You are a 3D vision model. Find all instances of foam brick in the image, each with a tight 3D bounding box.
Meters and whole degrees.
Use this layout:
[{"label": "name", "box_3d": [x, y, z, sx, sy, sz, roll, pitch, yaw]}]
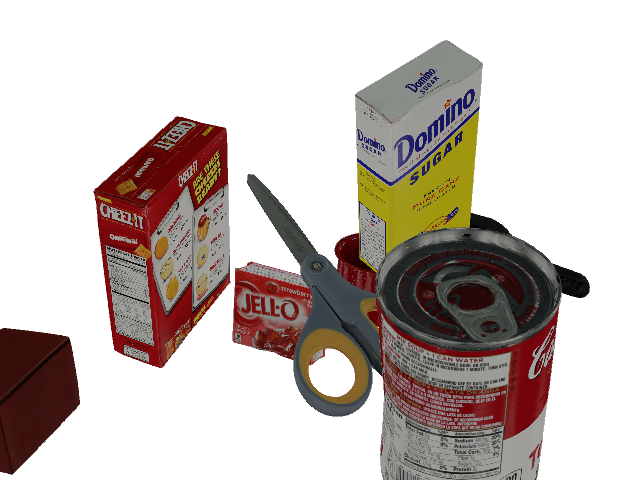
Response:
[{"label": "foam brick", "box_3d": [-0.194, 0.097, 0.664, 0.053, 0.051, 0.078, 7, 29, 21]}]

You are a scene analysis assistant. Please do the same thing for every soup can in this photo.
[{"label": "soup can", "box_3d": [0.056, 0.056, 0.420, 0.068, 0.102, 0.068, -2, 37, 1]}]

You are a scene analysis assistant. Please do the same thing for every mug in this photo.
[{"label": "mug", "box_3d": [0.069, 0.053, 1.255, 0.117, 0.081, 0.093, 26, 36, 32]}]

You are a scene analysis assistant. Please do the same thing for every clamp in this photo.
[{"label": "clamp", "box_3d": [0.183, 0.021, 1.066, 0.120, 0.039, 0.171, -11, 45, -22]}]

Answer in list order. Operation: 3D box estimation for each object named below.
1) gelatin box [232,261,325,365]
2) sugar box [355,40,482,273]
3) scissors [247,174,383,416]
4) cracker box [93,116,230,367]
[{"label": "gelatin box", "box_3d": [-0.037, 0.066, 0.971, 0.089, 0.073, 0.030, 14, 20, 28]}, {"label": "sugar box", "box_3d": [0.074, -0.055, 0.814, 0.093, 0.176, 0.048, -34, 57, -23]}, {"label": "scissors", "box_3d": [-0.011, 0.033, 0.642, 0.096, 0.016, 0.202, -35, 56, -27]}, {"label": "cracker box", "box_3d": [-0.163, 0.001, 1.136, 0.072, 0.214, 0.164, 16, 39, 18]}]
